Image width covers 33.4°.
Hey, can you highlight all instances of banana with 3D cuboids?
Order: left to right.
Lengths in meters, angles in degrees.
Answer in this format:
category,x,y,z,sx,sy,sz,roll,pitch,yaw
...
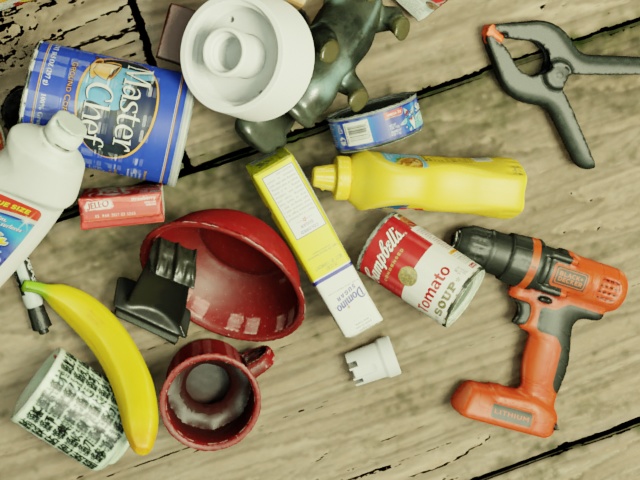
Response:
category,x,y,z,sx,sy,sz,roll,pitch,yaw
banana,-0.197,0.109,0.981,0.198,0.069,0.037,50,134,16

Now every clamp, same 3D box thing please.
category,x,y,z,sx,sy,sz,roll,pitch,yaw
clamp,0.225,-0.147,1.026,0.171,0.039,0.120,23,91,-5

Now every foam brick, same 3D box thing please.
category,x,y,z,sx,sy,sz,roll,pitch,yaw
foam brick,-0.106,-0.178,0.967,0.078,0.053,0.051,17,97,-10

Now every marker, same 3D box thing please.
category,x,y,z,sx,sy,sz,roll,pitch,yaw
marker,-0.277,0.032,0.998,0.020,0.020,0.121,-16,102,-5

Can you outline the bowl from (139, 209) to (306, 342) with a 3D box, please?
category,x,y,z,sx,sy,sz,roll,pitch,yaw
bowl,-0.081,0.023,0.979,0.162,0.162,0.055,34,51,-12

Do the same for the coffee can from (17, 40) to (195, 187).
category,x,y,z,sx,sy,sz,roll,pitch,yaw
coffee can,-0.187,-0.111,0.943,0.140,0.103,0.103,12,98,-9

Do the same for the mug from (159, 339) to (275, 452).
category,x,y,z,sx,sy,sz,roll,pitch,yaw
mug,-0.095,0.135,1.009,0.117,0.081,0.093,-34,103,-1

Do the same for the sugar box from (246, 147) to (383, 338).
category,x,y,z,sx,sy,sz,roll,pitch,yaw
sugar box,-0.007,0.001,0.992,0.048,0.093,0.176,-27,102,-2

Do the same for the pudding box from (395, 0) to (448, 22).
category,x,y,z,sx,sy,sz,roll,pitch,yaw
pudding box,0.094,-0.257,0.952,0.090,0.114,0.039,40,56,-12

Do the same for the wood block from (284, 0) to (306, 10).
category,x,y,z,sx,sy,sz,roll,pitch,yaw
wood block,-0.097,-0.283,0.931,0.206,0.090,0.091,22,95,-11

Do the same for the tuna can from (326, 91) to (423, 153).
category,x,y,z,sx,sy,sz,roll,pitch,yaw
tuna can,0.051,-0.109,0.984,0.086,0.086,0.034,-18,103,-5

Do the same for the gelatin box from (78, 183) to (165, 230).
category,x,y,z,sx,sy,sz,roll,pitch,yaw
gelatin box,-0.178,-0.032,0.964,0.073,0.089,0.030,-5,99,-7

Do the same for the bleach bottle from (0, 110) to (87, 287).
category,x,y,z,sx,sy,sz,roll,pitch,yaw
bleach bottle,-0.287,-0.023,0.912,0.102,0.068,0.251,37,119,-17

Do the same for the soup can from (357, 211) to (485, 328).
category,x,y,z,sx,sy,sz,roll,pitch,yaw
soup can,0.095,0.028,1.003,0.102,0.068,0.068,34,94,17

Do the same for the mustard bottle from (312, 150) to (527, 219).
category,x,y,z,sx,sy,sz,roll,pitch,yaw
mustard bottle,0.088,-0.054,0.993,0.191,0.096,0.058,3,101,-9

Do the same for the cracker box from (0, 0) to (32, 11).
category,x,y,z,sx,sy,sz,roll,pitch,yaw
cracker box,-0.311,-0.213,0.876,0.213,0.164,0.072,-19,104,-4

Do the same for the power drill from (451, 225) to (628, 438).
category,x,y,z,sx,sy,sz,roll,pitch,yaw
power drill,0.194,0.090,1.054,0.184,0.057,0.188,17,98,-8
